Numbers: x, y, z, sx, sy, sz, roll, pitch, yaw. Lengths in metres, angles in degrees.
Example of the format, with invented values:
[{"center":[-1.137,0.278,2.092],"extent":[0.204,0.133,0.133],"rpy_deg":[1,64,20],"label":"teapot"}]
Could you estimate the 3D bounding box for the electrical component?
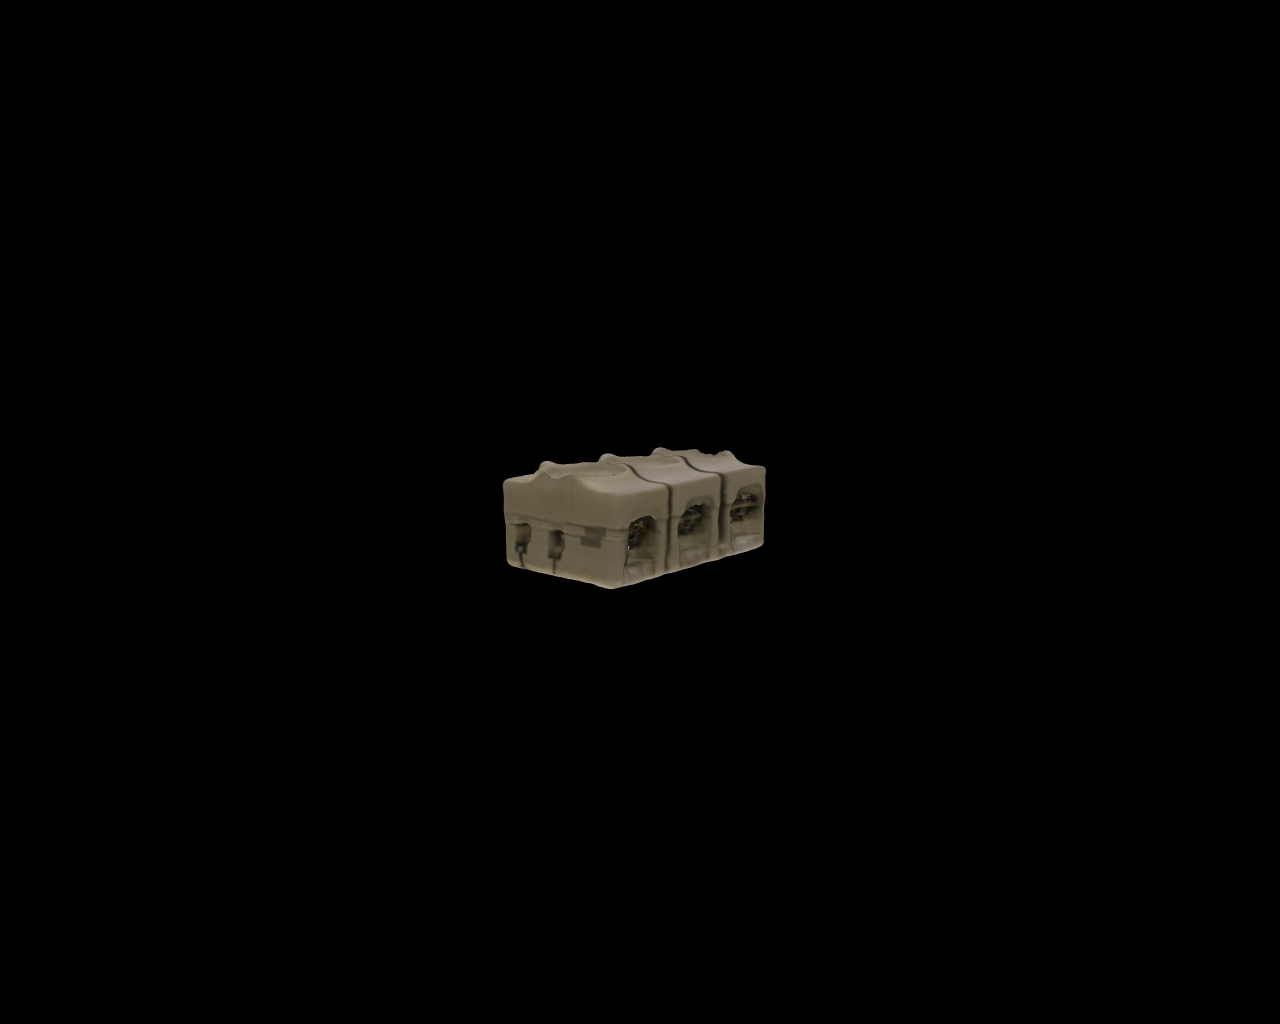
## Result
[{"center":[0.001,-0.003,0.650],"extent":[0.089,0.061,0.150],"rpy_deg":[7,12,39],"label":"electrical component"}]
